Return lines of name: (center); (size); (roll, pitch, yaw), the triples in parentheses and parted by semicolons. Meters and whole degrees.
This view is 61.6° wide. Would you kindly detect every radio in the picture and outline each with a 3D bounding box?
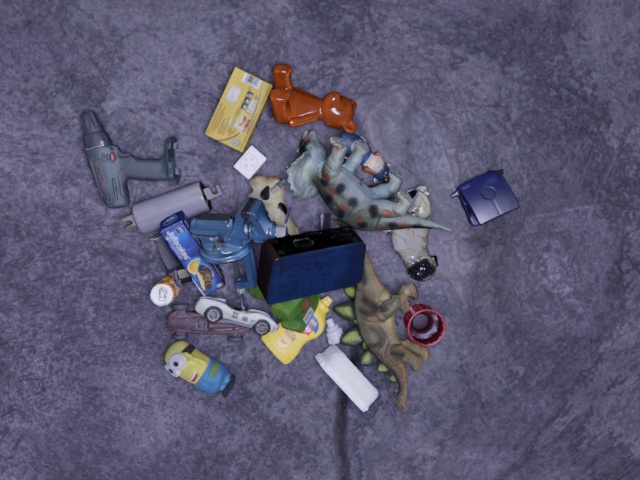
radio: (-0.017, 0.051, 1.161); (0.229, 0.073, 0.131); (-11, 130, -23)

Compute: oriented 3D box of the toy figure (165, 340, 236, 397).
toy figure: (-0.293, 0.314, 1.307); (0.180, 0.089, 0.082); (30, 94, -14)

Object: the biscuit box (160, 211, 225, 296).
biscuit box: (-0.294, 0.032, 1.245); (0.059, 0.063, 0.202); (-27, 120, 3)

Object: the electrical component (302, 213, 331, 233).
electrical component: (-0.003, -0.004, 1.277); (0.075, 0.048, 0.119); (-1, 89, -47)

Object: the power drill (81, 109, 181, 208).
power drill: (-0.433, -0.193, 1.237); (0.207, 0.086, 0.231); (-6, 99, -6)

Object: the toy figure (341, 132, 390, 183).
toy figure: (0.107, -0.194, 1.275); (0.154, 0.058, 0.064); (37, 111, -8)

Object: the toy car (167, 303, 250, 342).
toy car: (-0.271, 0.202, 1.309); (0.202, 0.053, 0.089); (5, 94, -2)

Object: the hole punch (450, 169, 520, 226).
hole punch: (0.401, -0.099, 1.286); (0.142, 0.092, 0.115); (-25, 94, 4)

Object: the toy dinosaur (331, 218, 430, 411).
toy dinosaur: (0.129, 0.163, 1.261); (0.199, 0.105, 0.471); (-15, 82, 31)

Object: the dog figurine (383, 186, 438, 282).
dog figurine: (0.242, -0.013, 1.293); (0.172, 0.121, 0.190); (-42, 111, 6)

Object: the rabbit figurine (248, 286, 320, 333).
rabbit figurine: (-0.092, 0.112, 1.266); (0.170, 0.121, 0.159); (20, 74, 30)

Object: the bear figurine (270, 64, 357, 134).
bear figurine: (-0.010, -0.311, 1.218); (0.196, 0.131, 0.120); (4, 60, 3)

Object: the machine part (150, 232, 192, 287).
machine part: (-0.348, 0.043, 1.278); (0.039, 0.084, 0.139); (-30, 89, 27)

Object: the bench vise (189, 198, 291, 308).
bench vise: (-0.171, 0.022, 1.200); (0.224, 0.129, 0.240); (-4, 123, 2)

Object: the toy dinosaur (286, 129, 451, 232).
toy dinosaur: (0.079, -0.098, 1.197); (0.405, 0.131, 0.192); (45, 126, 8)

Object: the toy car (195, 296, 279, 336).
toy car: (-0.192, 0.176, 1.256); (0.202, 0.073, 0.056); (17, 87, -11)

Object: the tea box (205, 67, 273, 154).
tea box: (-0.185, -0.296, 1.241); (0.098, 0.068, 0.169); (27, 96, -6)

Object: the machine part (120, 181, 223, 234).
machine part: (-0.345, -0.075, 1.257); (0.243, 0.079, 0.079); (-19, 98, -2)

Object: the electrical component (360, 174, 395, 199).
electrical component: (0.126, -0.118, 1.279); (0.102, 0.078, 0.045); (-11, 70, 4)

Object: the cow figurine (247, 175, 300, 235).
cow figurine: (-0.109, -0.064, 1.266); (0.127, 0.085, 0.194); (-28, 95, 7)
